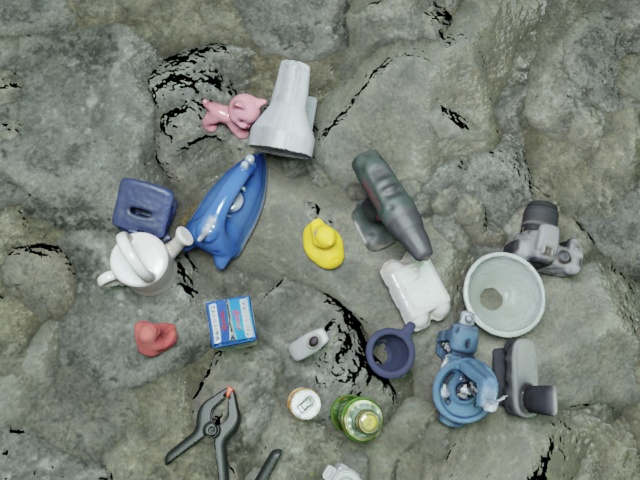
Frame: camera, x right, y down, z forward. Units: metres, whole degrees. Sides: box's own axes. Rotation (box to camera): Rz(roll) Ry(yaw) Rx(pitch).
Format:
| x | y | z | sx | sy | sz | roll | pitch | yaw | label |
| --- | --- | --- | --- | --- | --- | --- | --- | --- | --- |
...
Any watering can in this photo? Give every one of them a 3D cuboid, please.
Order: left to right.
| x | y | z | sx | sy | sz | roll | pitch | yaw | label |
| --- | --- | --- | --- | --- | --- | --- | --- | --- | --- |
| -0.312 | 0.032 | 1.016 | 0.101 | 0.194 | 0.173 | 38 | 76 | 3 | watering can |

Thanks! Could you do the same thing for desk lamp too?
| x | y | z | sx | sy | sz | roll | pitch | yaw | label |
| --- | --- | --- | --- | --- | --- | --- | --- | --- | --- |
| -0.063 | -0.233 | 1.095 | 0.118 | 0.213 | 0.203 | 10 | 76 | -4 | desk lamp |

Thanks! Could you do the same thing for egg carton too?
| x | y | z | sx | sy | sz | roll | pitch | yaw | label |
| --- | --- | --- | --- | --- | --- | --- | --- | --- | --- |
| 0.189 | 0.097 | 1.124 | 0.107 | 0.069 | 0.150 | -25 | 81 | -11 | egg carton |

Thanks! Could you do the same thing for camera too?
| x | y | z | sx | sy | sz | roll | pitch | yaw | label |
| --- | --- | --- | --- | --- | --- | --- | --- | --- | --- |
| 0.462 | -0.007 | 1.163 | 0.143 | 0.100 | 0.137 | 15 | 76 | -3 | camera |

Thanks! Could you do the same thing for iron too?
| x | y | z | sx | sy | sz | roll | pitch | yaw | label |
| --- | --- | --- | --- | --- | --- | --- | --- | --- | --- |
| -0.167 | -0.082 | 1.086 | 0.118 | 0.141 | 0.258 | 26 | 76 | 0 | iron |

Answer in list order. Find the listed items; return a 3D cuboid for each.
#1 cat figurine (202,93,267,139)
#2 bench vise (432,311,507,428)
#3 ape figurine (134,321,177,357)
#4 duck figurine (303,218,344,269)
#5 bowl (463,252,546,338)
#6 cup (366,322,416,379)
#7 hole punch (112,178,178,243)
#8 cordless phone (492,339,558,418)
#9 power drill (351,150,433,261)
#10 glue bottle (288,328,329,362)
| x | y | z | sx | sy | sz | roll | pitch | yaw | label |
| --- | --- | --- | --- | --- | --- | --- | --- | --- | --- |
| -0.172 | -0.257 | 1.138 | 0.128 | 0.117 | 0.067 | 10 | 76 | -4 | cat figurine |
| 0.256 | 0.233 | 1.023 | 0.121 | 0.219 | 0.207 | -11 | 79 | -8 | bench vise |
| -0.304 | 0.173 | 1.038 | 0.078 | 0.092 | 0.076 | 36 | 76 | 3 | ape figurine |
| 0.010 | 0.004 | 1.116 | 0.077 | 0.086 | 0.104 | -28 | 82 | -12 | duck figurine |
| 0.353 | 0.111 | 1.137 | 0.167 | 0.074 | 0.167 | 1 | 77 | -6 | bowl |
| 0.132 | 0.204 | 1.080 | 0.091 | 0.095 | 0.118 | 39 | 76 | 3 | cup |
| -0.331 | -0.055 | 1.087 | 0.108 | 0.091 | 0.101 | 15 | 76 | -3 | hole punch |
| 0.392 | 0.254 | 1.052 | 0.094 | 0.185 | 0.147 | 0 | 77 | -6 | cordless phone |
| 0.125 | -0.047 | 1.078 | 0.076 | 0.208 | 0.229 | -26 | 81 | -11 | power drill |
| -0.016 | 0.185 | 1.027 | 0.078 | 0.173 | 0.037 | -31 | 82 | -12 | glue bottle |
